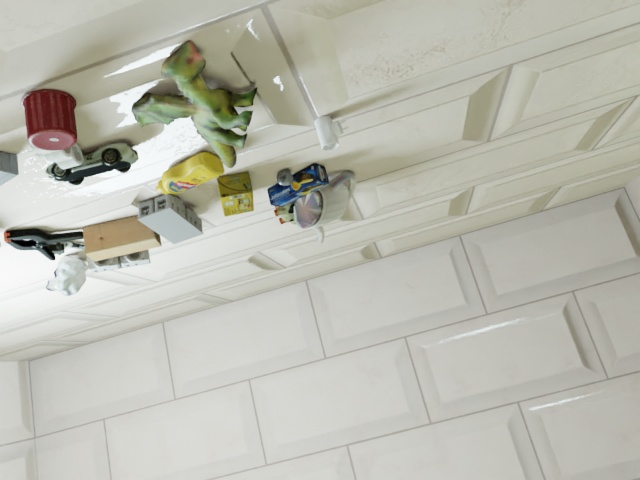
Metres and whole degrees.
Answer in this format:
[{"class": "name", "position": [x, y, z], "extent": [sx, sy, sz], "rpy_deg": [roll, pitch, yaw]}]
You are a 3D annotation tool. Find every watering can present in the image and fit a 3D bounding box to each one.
[{"class": "watering can", "position": [0.005, -0.087, 1.736], "extent": [0.226, 0.105, 0.340], "rpy_deg": [-16, 144, -44]}]

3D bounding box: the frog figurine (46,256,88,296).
[{"class": "frog figurine", "position": [-0.853, 0.114, 1.775], "extent": [0.157, 0.122, 0.140], "rpy_deg": [-34, -170, 28]}]

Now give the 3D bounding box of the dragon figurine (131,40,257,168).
[{"class": "dragon figurine", "position": [-0.263, -0.255, 1.072], "extent": [0.242, 0.124, 0.403], "rpy_deg": [8, 156, -16]}]
